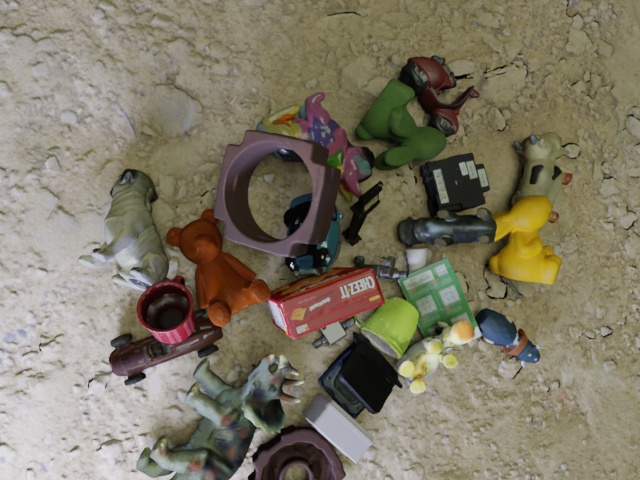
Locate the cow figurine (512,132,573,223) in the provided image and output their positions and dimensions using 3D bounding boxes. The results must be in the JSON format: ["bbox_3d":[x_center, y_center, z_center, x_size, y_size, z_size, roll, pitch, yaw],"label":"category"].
[{"bbox_3d":[0.465,-0.140,1.147,0.127,0.085,0.195,25,80,-14],"label":"cow figurine"}]

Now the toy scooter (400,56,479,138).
[{"bbox_3d":[0.259,-0.314,1.126,0.135,0.075,0.183,-31,94,-13],"label":"toy scooter"}]

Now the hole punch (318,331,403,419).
[{"bbox_3d":[0.074,0.265,1.026,0.142,0.092,0.116,46,47,-1],"label":"hole punch"}]

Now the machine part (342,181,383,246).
[{"bbox_3d":[0.078,-0.047,1.023,0.039,0.138,0.084,32,49,11],"label":"machine part"}]

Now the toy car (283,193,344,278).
[{"bbox_3d":[-0.002,-0.003,1.017,0.109,0.102,0.161,-11,69,31],"label":"toy car"}]

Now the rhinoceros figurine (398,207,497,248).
[{"bbox_3d":[0.249,-0.023,1.058,0.190,0.112,0.073,-4,91,15],"label":"rhinoceros figurine"}]

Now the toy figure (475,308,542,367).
[{"bbox_3d":[0.389,0.198,1.102,0.154,0.064,0.058,36,40,-10],"label":"toy figure"}]

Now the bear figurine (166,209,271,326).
[{"bbox_3d":[-0.187,0.043,0.968,0.120,0.132,0.195,-27,95,-18],"label":"bear figurine"}]

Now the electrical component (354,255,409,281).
[{"bbox_3d":[0.112,0.054,1.046,0.078,0.102,0.045,8,84,-37],"label":"electrical component"}]

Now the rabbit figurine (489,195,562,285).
[{"bbox_3d":[0.413,-0.011,1.096,0.163,0.122,0.173,12,111,20],"label":"rabbit figurine"}]

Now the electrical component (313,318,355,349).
[{"bbox_3d":[0.019,0.167,1.043,0.094,0.021,0.063,-31,89,-3],"label":"electrical component"}]

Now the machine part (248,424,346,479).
[{"bbox_3d":[-0.044,0.431,0.984,0.179,0.056,0.179,1,85,-12],"label":"machine part"}]

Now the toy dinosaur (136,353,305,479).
[{"bbox_3d":[-0.186,0.355,0.942,0.192,0.131,0.404,33,86,-9],"label":"toy dinosaur"}]

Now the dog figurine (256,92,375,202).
[{"bbox_3d":[-0.001,-0.162,1.041,0.191,0.108,0.219,-29,93,-14],"label":"dog figurine"}]

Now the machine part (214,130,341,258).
[{"bbox_3d":[-0.074,-0.081,0.940,0.201,0.087,0.201,15,96,22],"label":"machine part"}]

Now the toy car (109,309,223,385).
[{"bbox_3d":[-0.278,0.191,0.970,0.202,0.053,0.089,-18,84,-12],"label":"toy car"}]

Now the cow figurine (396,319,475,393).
[{"bbox_3d":[0.221,0.212,1.037,0.167,0.098,0.068,-38,94,0],"label":"cow figurine"}]

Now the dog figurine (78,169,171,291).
[{"bbox_3d":[-0.316,-0.017,0.970,0.172,0.121,0.190,43,55,-38],"label":"dog figurine"}]

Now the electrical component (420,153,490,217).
[{"bbox_3d":[0.285,-0.116,1.117,0.134,0.058,0.114,-11,88,-13],"label":"electrical component"}]

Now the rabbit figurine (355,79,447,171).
[{"bbox_3d":[0.168,-0.213,1.071,0.170,0.121,0.159,34,85,-3],"label":"rabbit figurine"}]
